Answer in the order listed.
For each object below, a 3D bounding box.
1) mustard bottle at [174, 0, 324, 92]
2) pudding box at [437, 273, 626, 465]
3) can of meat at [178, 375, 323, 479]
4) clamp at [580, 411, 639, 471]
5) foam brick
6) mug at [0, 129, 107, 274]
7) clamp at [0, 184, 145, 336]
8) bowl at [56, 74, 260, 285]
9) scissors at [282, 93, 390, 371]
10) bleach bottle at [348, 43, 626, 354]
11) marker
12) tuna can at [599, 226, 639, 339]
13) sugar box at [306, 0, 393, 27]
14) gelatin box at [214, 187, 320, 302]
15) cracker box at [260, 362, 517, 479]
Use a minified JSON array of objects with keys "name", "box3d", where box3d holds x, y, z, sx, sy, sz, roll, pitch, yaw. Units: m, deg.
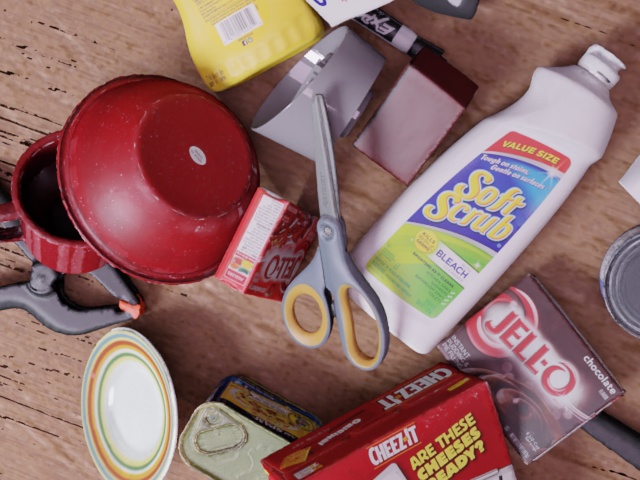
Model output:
[{"name":"mustard bottle","box3d":[-0.080,-0.212,0.775,0.096,0.058,0.191,-26,96,18]},{"name":"pudding box","box3d":[0.157,0.095,0.796,0.090,0.039,0.113,-40,75,13]},{"name":"can of meat","box3d":[-0.049,0.154,0.826,0.102,0.084,0.057,29,103,1]},{"name":"clamp","box3d":[0.269,0.185,0.813,0.210,0.036,0.164,-9,97,11]},{"name":"foam brick","box3d":[0.070,-0.090,0.771,0.051,0.053,0.078,36,122,1]},{"name":"mug","box3d":[-0.193,-0.021,0.794,0.117,0.082,0.093,-18,75,-20]},{"name":"clamp","box3d":[-0.220,0.018,0.848,0.171,0.039,0.120,11,101,-2]},{"name":"bowl","box3d":[-0.101,-0.052,0.760,0.055,0.161,0.162,-24,99,54]},{"name":"scissors","box3d":[-0.005,0.001,0.758,0.096,0.016,0.202,-9,106,38]},{"name":"bleach bottle","box3d":[0.122,-0.040,0.780,0.102,0.068,0.251,39,100,2]},{"name":"marker","box3d":[0.041,-0.162,0.788,0.121,0.020,0.020,34,103,0]},{"name":"tuna can","box3d":[0.251,0.031,0.788,0.086,0.033,0.086,1,101,8]},{"name":"sugar box","box3d":[-0.017,-0.224,0.702,0.176,0.094,0.048,44,64,-21]},{"name":"gelatin box","box3d":[-0.035,0.006,0.788,0.030,0.089,0.073,27,90,19]},{"name":"cracker box","box3d":[0.069,0.222,0.782,0.164,0.072,0.213,-25,107,-19]}]
